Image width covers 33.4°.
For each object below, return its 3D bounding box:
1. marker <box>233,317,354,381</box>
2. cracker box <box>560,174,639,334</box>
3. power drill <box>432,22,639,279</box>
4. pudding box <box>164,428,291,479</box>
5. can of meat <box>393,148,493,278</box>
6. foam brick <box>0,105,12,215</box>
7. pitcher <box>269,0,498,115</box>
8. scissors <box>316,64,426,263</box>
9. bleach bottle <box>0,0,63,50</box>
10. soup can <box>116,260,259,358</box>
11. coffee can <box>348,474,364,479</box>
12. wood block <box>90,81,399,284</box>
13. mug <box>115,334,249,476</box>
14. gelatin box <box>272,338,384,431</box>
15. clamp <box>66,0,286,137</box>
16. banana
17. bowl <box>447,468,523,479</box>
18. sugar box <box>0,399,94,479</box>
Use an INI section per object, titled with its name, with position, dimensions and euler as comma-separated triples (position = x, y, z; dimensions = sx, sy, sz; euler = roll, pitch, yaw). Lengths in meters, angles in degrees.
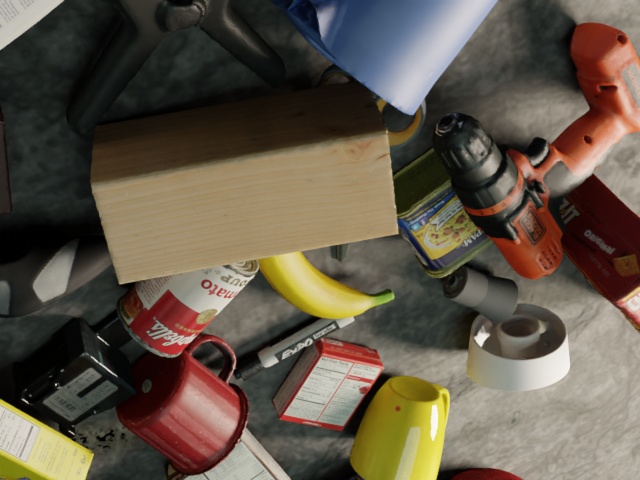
[marker]
position = -0.025, 0.094, 0.974
dimensions = 0.121, 0.020, 0.020
euler = -29, 131, 1
[cracker box]
position = 0.291, 0.036, 0.966
dimensions = 0.072, 0.164, 0.213
euler = -44, 130, 10
[power drill]
position = 0.183, -0.084, 0.860
dimensions = 0.187, 0.057, 0.184
euler = -48, 131, -10
[pudding box]
position = -0.082, 0.242, 1.034
dimensions = 0.090, 0.039, 0.113
euler = -34, 115, 4
[can of meat]
position = 0.110, -0.031, 0.911
dimensions = 0.102, 0.057, 0.084
euler = -35, 129, 5
[foam brick]
position = -0.245, -0.061, 0.742
dimensions = 0.053, 0.051, 0.078
euler = -8, 128, -18
[pitcher]
position = 0.089, -0.214, 0.726
dimensions = 0.145, 0.149, 0.243
euler = 35, 104, -22
[scissors]
position = 0.044, -0.057, 0.869
dimensions = 0.096, 0.016, 0.202
euler = -1, 132, 15
[bleach bottle]
position = -0.190, -0.179, 0.669
dimensions = 0.251, 0.068, 0.102
euler = -31, 135, -1
[soup can]
position = -0.106, 0.037, 0.860
dimensions = 0.068, 0.068, 0.102
euler = 30, 113, -37
[coffee can]
position = 0.031, 0.305, 1.105
dimensions = 0.140, 0.103, 0.102
euler = -30, 131, 1
[wood block]
position = -0.055, -0.045, 0.782
dimensions = 0.206, 0.090, 0.091
euler = -11, 124, -2
[mug]
position = -0.116, 0.136, 0.932
dimensions = 0.081, 0.093, 0.117
euler = 45, 70, -35
[gelatin box]
position = 0.007, 0.136, 1.014
dimensions = 0.073, 0.030, 0.089
euler = 16, 118, -30
[clamp]
position = -0.086, -0.157, 0.711
dimensions = 0.164, 0.036, 0.210
euler = -14, 147, -23
[banana]
position = -0.016, 0.017, 0.909
dimensions = 0.069, 0.037, 0.197
euler = -48, 129, -1
[bowl]
position = 0.173, 0.307, 1.196
dimensions = 0.162, 0.055, 0.162
euler = -11, 129, -14
[sugar box]
position = -0.279, 0.156, 0.869
dimensions = 0.094, 0.048, 0.176
euler = -7, 147, 38
